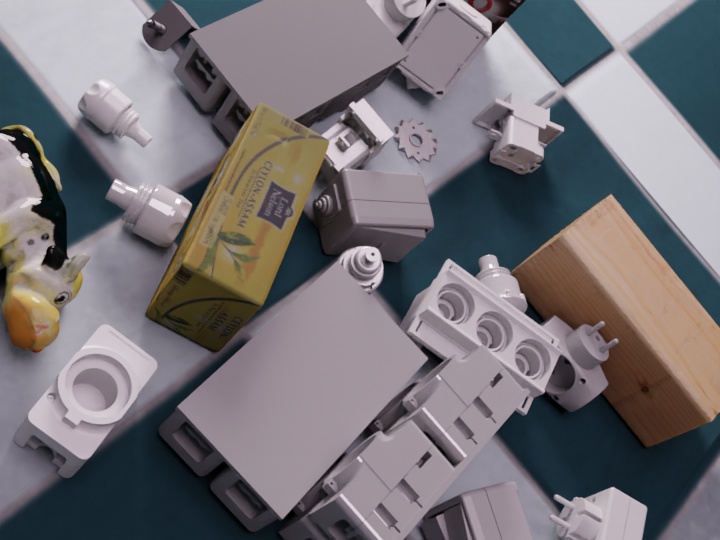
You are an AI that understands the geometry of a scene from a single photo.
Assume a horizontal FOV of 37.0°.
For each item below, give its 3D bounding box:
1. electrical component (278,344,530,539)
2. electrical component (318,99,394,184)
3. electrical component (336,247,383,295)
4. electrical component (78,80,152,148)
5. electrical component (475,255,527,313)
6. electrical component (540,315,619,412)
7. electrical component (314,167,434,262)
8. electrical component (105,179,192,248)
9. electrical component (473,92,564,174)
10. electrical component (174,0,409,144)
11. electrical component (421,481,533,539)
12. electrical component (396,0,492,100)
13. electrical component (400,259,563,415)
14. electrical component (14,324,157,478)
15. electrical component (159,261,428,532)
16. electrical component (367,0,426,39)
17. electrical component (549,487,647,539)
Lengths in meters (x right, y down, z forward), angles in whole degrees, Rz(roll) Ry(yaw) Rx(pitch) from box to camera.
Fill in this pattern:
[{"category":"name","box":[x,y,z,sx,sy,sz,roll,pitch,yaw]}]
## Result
[{"category":"electrical component","box":[0.031,0.140,0.806,0.060,0.105,0.186,49,52,1]},{"category":"electrical component","box":[-0.011,-0.109,0.939,0.064,0.081,0.042,-39,87,-16]},{"category":"electrical component","box":[0.000,0.000,0.885,0.040,0.078,0.040,5,70,-14]},{"category":"electrical component","box":[-0.193,-0.122,0.862,0.061,0.035,0.035,41,52,-8]},{"category":"electrical component","box":[0.121,0.016,0.964,0.048,0.048,0.062,8,52,-26]},{"category":"electrical component","box":[0.192,0.074,0.952,0.077,0.079,0.044,52,35,4]},{"category":"electrical component","box":[0.006,-0.045,0.918,0.096,0.062,0.061,1,65,-30]},{"category":"electrical component","box":[-0.166,-0.048,0.833,0.062,0.043,0.043,29,54,-13]},{"category":"electrical component","box":[0.156,-0.133,1.065,0.081,0.042,0.063,19,60,-20]},{"category":"electrical component","box":[-0.060,-0.182,0.954,0.186,0.060,0.105,-36,86,-38]},{"category":"electrical component","box":[0.095,0.220,0.828,0.061,0.062,0.096,-6,68,-32]},{"category":"electrical component","box":[0.075,-0.215,1.038,0.062,0.096,0.061,35,25,-10]},{"category":"electrical component","box":[0.100,0.060,0.912,0.121,0.063,0.078,36,60,-9]},{"category":"electrical component","box":[-0.187,0.088,0.740,0.050,0.056,0.089,38,52,-7]},{"category":"electrical component","box":[-0.049,0.094,0.813,0.105,0.060,0.186,47,52,0]},{"category":"electrical component","box":[0.037,-0.253,1.025,0.043,0.079,0.077,43,67,-22]},{"category":"electrical component","box":[0.191,0.214,0.896,0.077,0.047,0.065,31,54,-12]}]
